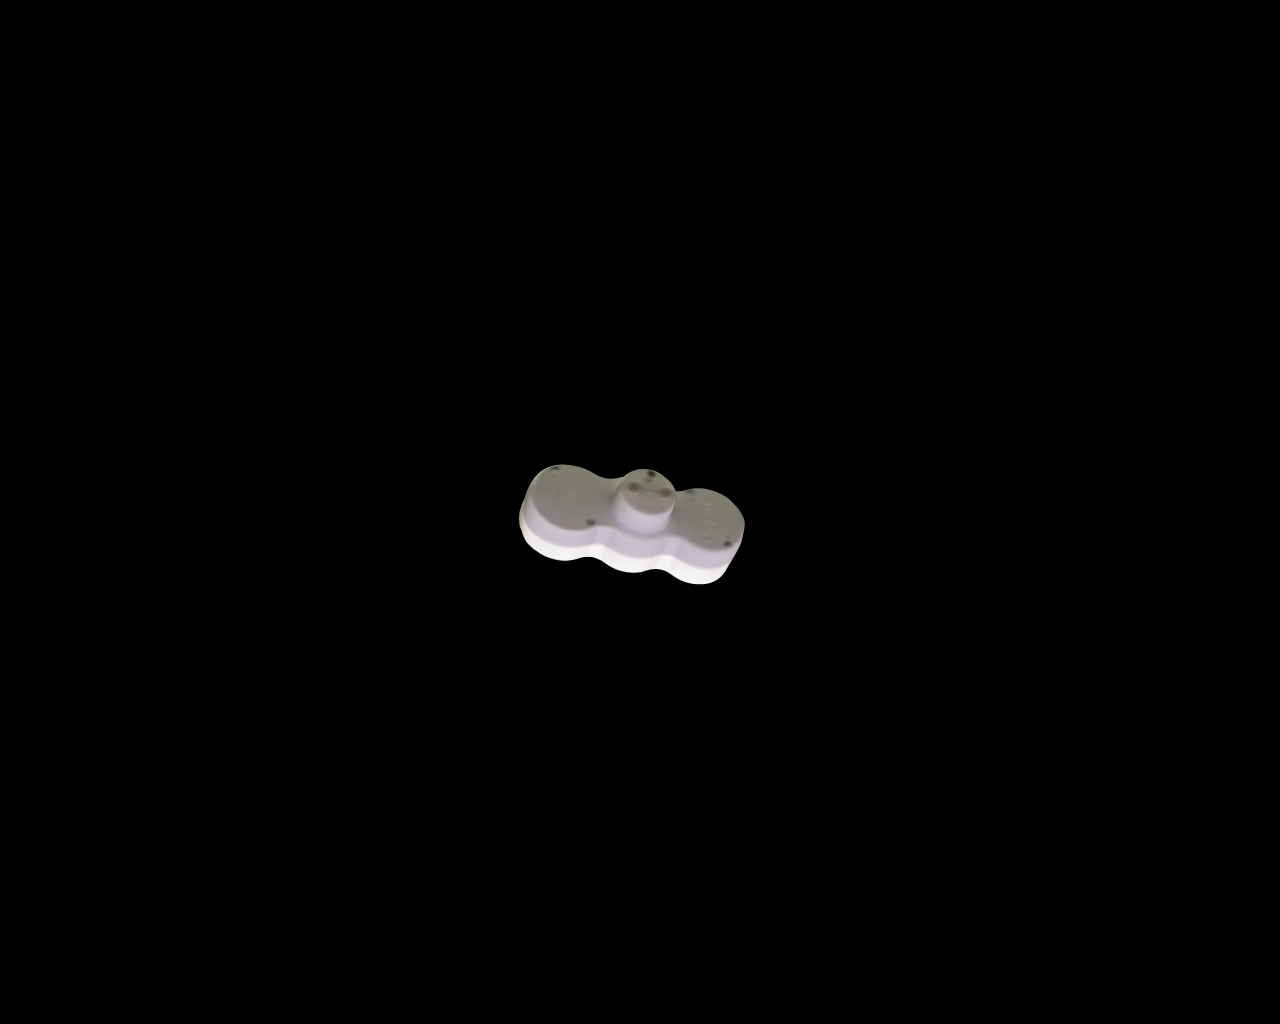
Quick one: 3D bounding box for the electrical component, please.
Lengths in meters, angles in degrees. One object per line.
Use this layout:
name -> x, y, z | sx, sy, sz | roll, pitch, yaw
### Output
electrical component -> 0.001, -0.003, 0.650 | 0.138, 0.052, 0.073 | 11, -39, -13
